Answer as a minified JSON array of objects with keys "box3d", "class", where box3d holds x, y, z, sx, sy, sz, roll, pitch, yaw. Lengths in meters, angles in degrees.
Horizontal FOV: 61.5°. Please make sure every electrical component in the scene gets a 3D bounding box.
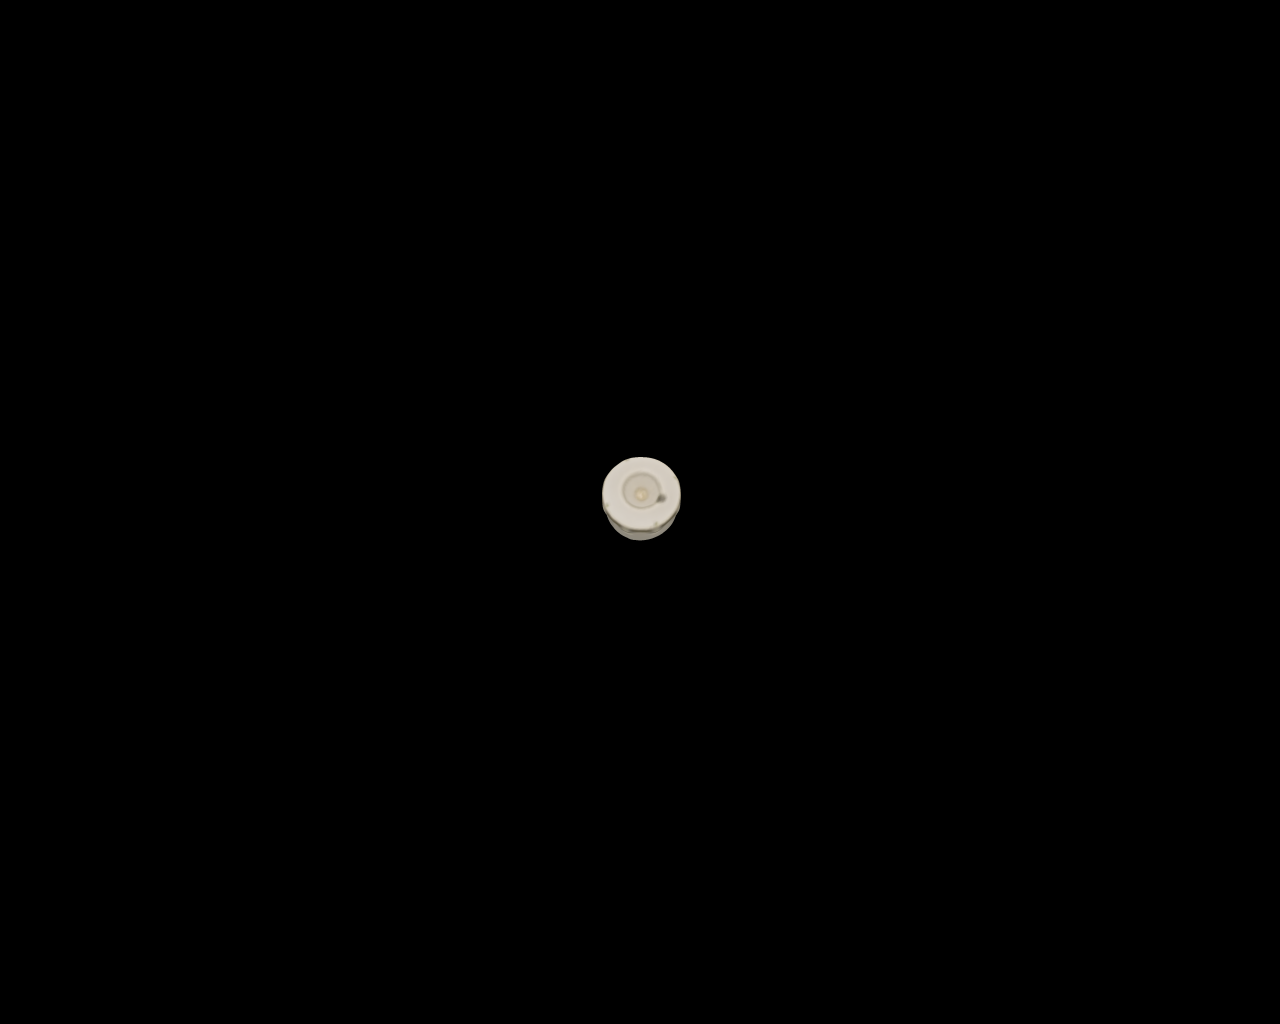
[{"box3d":[0.001,-0.003,0.650,0.048,0.048,0.062,0,-20,0],"class":"electrical component"}]
